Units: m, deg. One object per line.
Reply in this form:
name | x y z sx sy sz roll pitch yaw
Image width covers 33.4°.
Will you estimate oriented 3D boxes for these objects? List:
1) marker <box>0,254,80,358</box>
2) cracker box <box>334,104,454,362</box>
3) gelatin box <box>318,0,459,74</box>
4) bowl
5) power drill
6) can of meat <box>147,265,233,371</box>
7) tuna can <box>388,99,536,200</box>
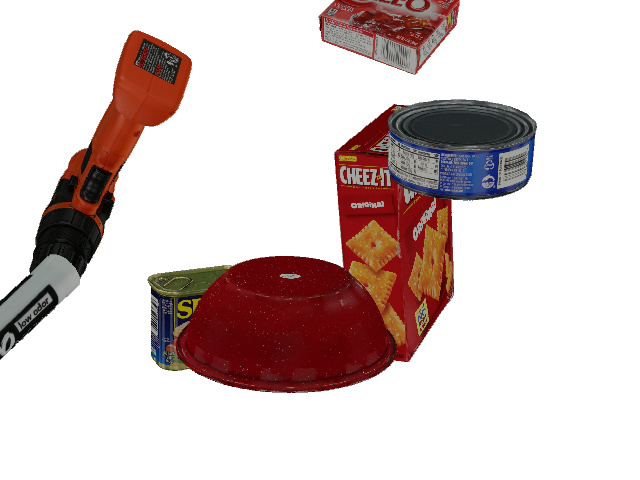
marker | -0.145 0.049 0.441 0.020 0.020 0.121 0 36 38
cracker box | 0.081 -0.011 1.069 0.072 0.214 0.164 6 25 23
gelatin box | 0.055 -0.176 0.849 0.089 0.030 0.073 24 53 21
bowl | -0.023 0.051 0.768 0.162 0.055 0.162 2 17 -1
power drill | -0.175 -0.064 0.866 0.057 0.188 0.184 26 32 -18
can of meat | -0.119 0.076 1.057 0.101 0.084 0.058 -6 20 -28
tuna can | 0.082 -0.054 0.625 0.086 0.034 0.086 0 25 0
